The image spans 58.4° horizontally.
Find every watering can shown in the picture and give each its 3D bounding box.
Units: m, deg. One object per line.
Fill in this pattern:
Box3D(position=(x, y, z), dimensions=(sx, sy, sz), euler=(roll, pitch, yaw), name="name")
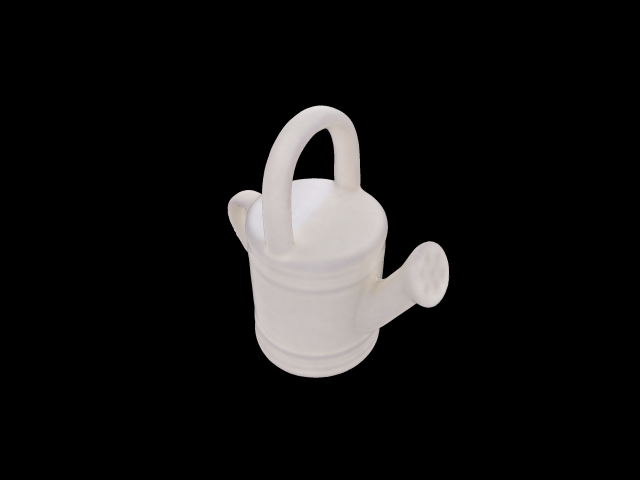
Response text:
Box3D(position=(0.005, 0.000, 0.401), dimensions=(0.172, 0.194, 0.101), euler=(10, 42, 11), name="watering can")
